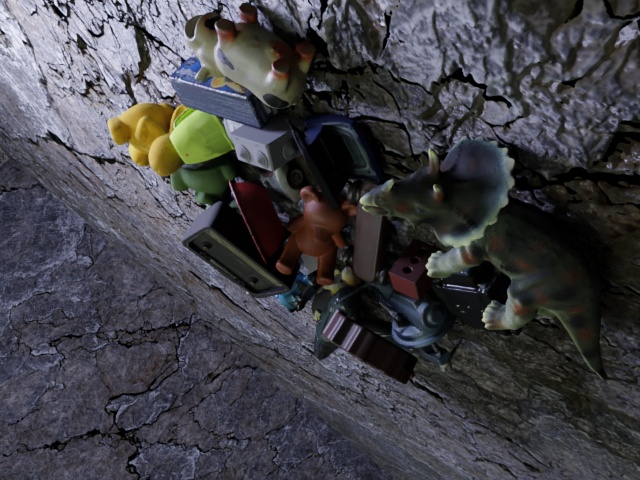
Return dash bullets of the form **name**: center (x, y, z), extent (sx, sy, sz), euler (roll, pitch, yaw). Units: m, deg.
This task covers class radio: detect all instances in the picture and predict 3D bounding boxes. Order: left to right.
- **radio**: center (-0.165, 0.028, 1.117), extent (0.229, 0.073, 0.131), euler (42, 141, -25)

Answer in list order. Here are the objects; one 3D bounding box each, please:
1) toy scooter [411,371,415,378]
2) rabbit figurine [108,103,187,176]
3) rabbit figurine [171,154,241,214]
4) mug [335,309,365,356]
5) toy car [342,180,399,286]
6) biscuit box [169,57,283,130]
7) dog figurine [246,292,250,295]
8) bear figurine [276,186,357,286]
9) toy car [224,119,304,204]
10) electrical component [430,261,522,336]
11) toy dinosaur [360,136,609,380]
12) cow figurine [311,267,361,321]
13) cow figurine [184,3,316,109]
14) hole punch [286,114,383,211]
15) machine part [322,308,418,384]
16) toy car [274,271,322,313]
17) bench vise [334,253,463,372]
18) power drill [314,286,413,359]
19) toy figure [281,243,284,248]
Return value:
- **toy scooter**: center (0.165, 0.271, 1.265), extent (0.135, 0.075, 0.183), euler (31, 159, 23)
- **rabbit figurine**: center (-0.309, -0.191, 1.062), extent (0.173, 0.162, 0.121), euler (51, 166, 39)
- **rabbit figurine**: center (-0.205, -0.098, 1.127), extent (0.159, 0.121, 0.170), euler (7, 130, 19)
- **mug**: center (0.065, 0.209, 1.244), extent (0.081, 0.107, 0.109), euler (11, 123, 25)
- **toy car**: center (0.086, -0.013, 0.868), extent (0.089, 0.053, 0.201), euler (29, 135, 30)
- **biscuit box**: center (-0.153, -0.237, 0.855), extent (0.203, 0.059, 0.062), euler (24, 153, 34)
- **dog figurine**: center (-0.190, 0.031, 1.323), extent (0.172, 0.121, 0.190), euler (12, 143, 53)
- **bear figurine**: center (-0.001, -0.007, 0.959), extent (0.120, 0.132, 0.196), euler (17, 163, -6)
- **toy car**: center (-0.096, -0.146, 0.935), extent (0.074, 0.056, 0.201), euler (9, 142, 52)
- **electrical component**: center (0.239, 0.080, 0.819), extent (0.134, 0.058, 0.115), euler (51, 154, -24)
- **toy dinosaur**: center (0.245, 0.022, 0.639), extent (0.405, 0.131, 0.192), euler (34, 158, 0)
- **cow figurine**: center (0.029, 0.118, 1.168), extent (0.068, 0.098, 0.167), euler (42, 152, 7)
- **cow figurine**: center (-0.104, -0.247, 0.735), extent (0.195, 0.085, 0.127), euler (35, 151, 12)
- **hole punch**: center (0.021, -0.123, 0.779), extent (0.142, 0.092, 0.116), euler (55, -176, -36)
- **machine part**: center (0.089, 0.187, 0.954), extent (0.179, 0.056, 0.179), euler (31, 176, 3)
- **toy car**: center (-0.064, 0.102, 1.246), extent (0.103, 0.109, 0.161), euler (39, 172, -3)
- **bench vise**: center (0.167, 0.143, 0.974), extent (0.224, 0.129, 0.240), euler (8, 137, 57)
- **power drill**: center (0.094, 0.200, 1.116), extent (0.207, 0.086, 0.231), euler (20, 134, 12)
- **toy figure**: center (-0.125, 0.001, 1.221), extent (0.180, 0.089, 0.082), euler (85, 167, -47)
